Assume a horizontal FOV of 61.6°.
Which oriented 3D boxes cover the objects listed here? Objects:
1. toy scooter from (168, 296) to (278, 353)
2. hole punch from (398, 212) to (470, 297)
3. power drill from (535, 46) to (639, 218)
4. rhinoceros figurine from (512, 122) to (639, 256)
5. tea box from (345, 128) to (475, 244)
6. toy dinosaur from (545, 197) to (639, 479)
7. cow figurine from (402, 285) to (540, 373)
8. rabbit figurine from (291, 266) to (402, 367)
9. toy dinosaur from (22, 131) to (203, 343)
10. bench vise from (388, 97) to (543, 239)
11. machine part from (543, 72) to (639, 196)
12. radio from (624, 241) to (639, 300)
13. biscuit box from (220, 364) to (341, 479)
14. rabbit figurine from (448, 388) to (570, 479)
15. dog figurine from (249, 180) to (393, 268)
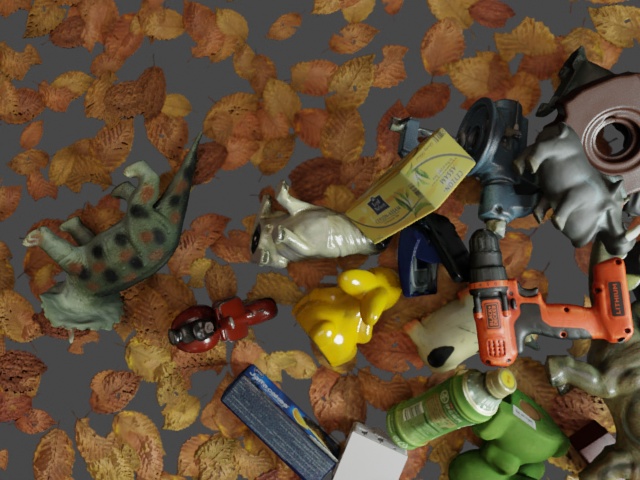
[{"bbox_3d":[-0.160,0.130,0.827,0.184,0.135,0.075,-17,88,8],"label":"toy scooter"},{"bbox_3d":[0.163,0.024,0.794,0.092,0.142,0.116,-33,70,31],"label":"hole punch"},{"bbox_3d":[0.430,-0.172,0.782,0.207,0.086,0.232,27,101,12],"label":"power drill"},{"bbox_3d":[0.336,-0.060,0.701,0.112,0.073,0.190,-32,91,1],"label":"rhinoceros figurine"},{"bbox_3d":[0.115,-0.067,0.722,0.068,0.169,0.098,46,66,-5],"label":"tea box"},{"bbox_3d":[0.413,0.182,0.714,0.199,0.105,0.471,-17,78,23],"label":"toy dinosaur"},{"bbox_3d":[0.236,0.131,0.800,0.195,0.085,0.127,-30,80,4],"label":"cow figurine"},{"bbox_3d":[0.050,0.093,0.806,0.173,0.162,0.122,-32,72,-12],"label":"rabbit figurine"},{"bbox_3d":[-0.310,0.009,0.864,0.405,0.131,0.192,-34,97,1],"label":"toy dinosaur"},{"bbox_3d":[0.211,-0.116,0.781,0.241,0.129,0.223,14,83,-10],"label":"bench vise"},{"bbox_3d":[0.400,-0.138,0.732,0.180,0.056,0.179,4,106,12],"label":"machine part"},{"bbox_3d":[0.539,0.092,0.764,0.131,0.073,0.229,-21,84,6],"label":"radio"},{"bbox_3d":[-0.061,0.288,0.847,0.203,0.059,0.063,42,95,6],"label":"biscuit box"},{"bbox_3d":[0.269,0.314,0.794,0.159,0.121,0.170,32,111,1],"label":"rabbit figurine"},{"bbox_3d":[-0.001,0.000,0.840,0.190,0.172,0.121,14,73,-23],"label":"dog figurine"}]
